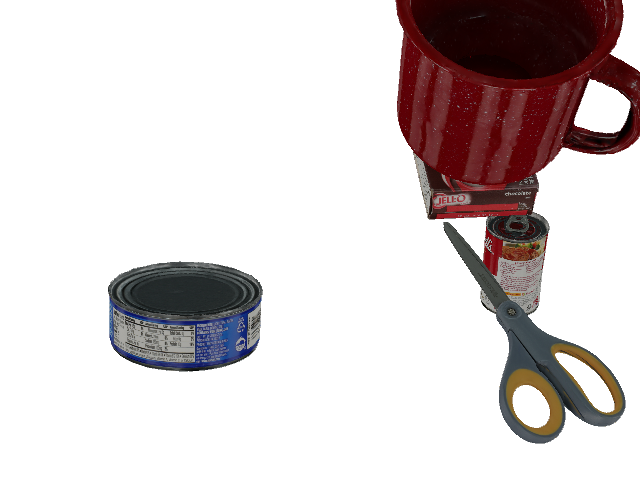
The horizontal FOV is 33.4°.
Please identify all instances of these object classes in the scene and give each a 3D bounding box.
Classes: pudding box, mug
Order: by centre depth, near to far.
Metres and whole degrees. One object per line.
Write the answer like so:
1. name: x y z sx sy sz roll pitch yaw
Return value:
1. mug: 0.087 -0.073 0.465 0.117 0.093 0.081 25 -28 13
2. pudding box: 0.127 -0.068 0.908 0.090 0.039 0.113 -2 43 -5

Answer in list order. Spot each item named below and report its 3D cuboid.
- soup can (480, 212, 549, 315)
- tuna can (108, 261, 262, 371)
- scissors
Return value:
1. soup can: 0.213 0.025 1.176 0.068 0.102 0.068 -1 32 0
2. tuna can: -0.076 0.042 0.599 0.086 0.034 0.086 3 18 -1
3. scissors: 0.132 0.071 0.786 0.096 0.202 0.016 -34 -28 -25
